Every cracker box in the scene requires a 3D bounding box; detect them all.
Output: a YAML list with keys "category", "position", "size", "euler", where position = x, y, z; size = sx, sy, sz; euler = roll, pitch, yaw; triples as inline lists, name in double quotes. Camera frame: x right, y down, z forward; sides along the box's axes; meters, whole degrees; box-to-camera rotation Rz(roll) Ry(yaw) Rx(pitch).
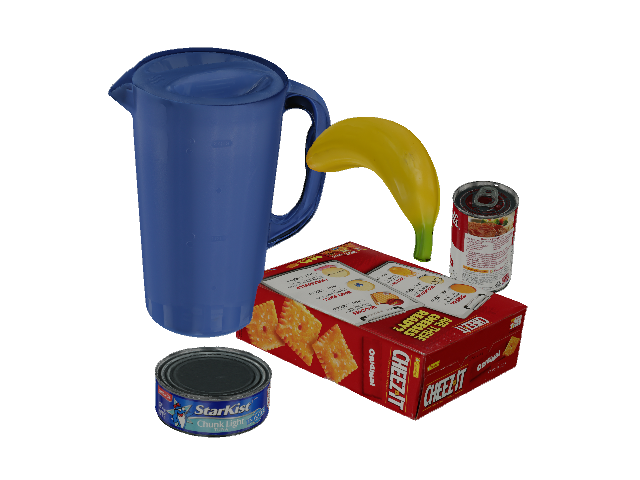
- category: "cracker box"
  position: [0.053, 0.076, 0.982]
  size: [0.214, 0.072, 0.163]
  euler: [21, 25, 37]

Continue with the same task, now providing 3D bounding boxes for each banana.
- category: "banana"
  position: [0.037, -0.054, 0.760]
  size: [0.037, 0.070, 0.198]
  euler: [22, 12, -29]

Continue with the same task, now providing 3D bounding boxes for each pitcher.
- category: "pitcher"
  position: [-0.090, -0.039, 0.946]
  size: [0.149, 0.243, 0.144]
  euler: [26, 36, 33]

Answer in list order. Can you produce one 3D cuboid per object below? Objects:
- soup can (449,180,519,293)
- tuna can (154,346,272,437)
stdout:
- category: "soup can"
  position: [0.171, -0.003, 1.125]
  size: [0.068, 0.102, 0.068]
  euler: [-2, 36, 1]
- category: "tuna can"
  position: [-0.079, 0.111, 0.788]
  size: [0.086, 0.034, 0.086]
  euler: [3, 18, -1]
